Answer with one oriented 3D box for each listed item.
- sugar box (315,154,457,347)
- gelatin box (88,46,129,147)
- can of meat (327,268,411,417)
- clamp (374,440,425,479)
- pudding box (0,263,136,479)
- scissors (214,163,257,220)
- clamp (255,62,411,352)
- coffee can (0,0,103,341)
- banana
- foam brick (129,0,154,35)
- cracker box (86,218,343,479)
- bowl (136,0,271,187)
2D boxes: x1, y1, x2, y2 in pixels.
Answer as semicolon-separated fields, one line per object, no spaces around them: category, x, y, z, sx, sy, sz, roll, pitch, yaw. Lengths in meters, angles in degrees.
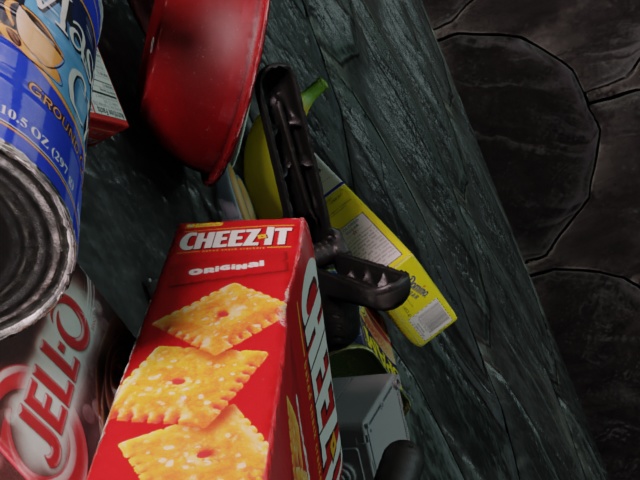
sugar box;0.036;0.004;0.871;0.093;0.048;0.176;52;0;-43
gelatin box;-0.142;-0.096;0.555;0.089;0.030;0.073;69;14;6
can of meat;0.020;0.082;0.795;0.102;0.057;0.084;55;16;-43
clamp;0.025;0.173;0.563;0.171;0.039;0.120;-14;119;-86
pudding box;-0.109;0.060;0.416;0.090;0.039;0.113;59;17;-28
scissors;-0.036;0.038;0.742;0.096;0.016;0.202;-98;170;-74
clamp;-0.004;0.001;0.659;0.210;0.036;0.164;105;-37;-65
coffee can;-0.132;-0.047;0.374;0.102;0.103;0.140;53;20;-40
banana;-0.027;-0.051;0.808;0.037;0.070;0.198;40;34;-37
foam brick;-0.097;-0.172;0.775;0.051;0.053;0.078;64;15;-9
cracker box;-0.033;0.109;0.449;0.213;0.072;0.164;-82;167;-62
bowl;-0.078;-0.117;0.662;0.055;0.162;0.162;11;41;-16
